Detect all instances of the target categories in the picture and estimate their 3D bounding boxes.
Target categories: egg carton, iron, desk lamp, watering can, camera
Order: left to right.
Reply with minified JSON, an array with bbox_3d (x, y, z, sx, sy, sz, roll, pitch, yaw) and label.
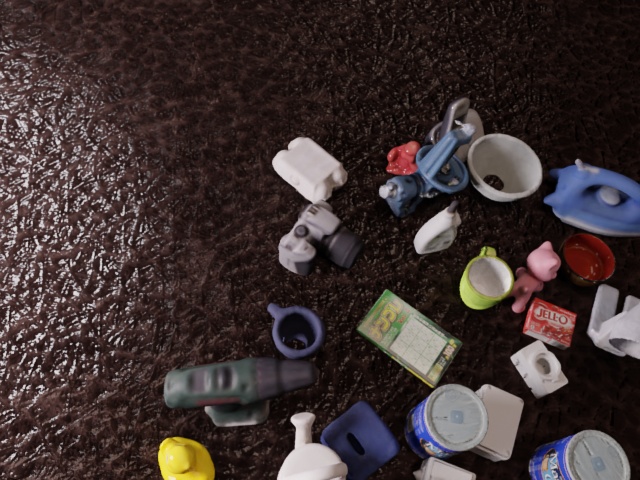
[{"bbox_3d":[-0.022,-0.146,1.202,0.150,0.069,0.107,40,65,13],"label":"egg carton"},{"bbox_3d":[-0.015,0.356,0.871,0.101,0.194,0.172,-28,69,-19],"label":"watering can"},{"bbox_3d":[0.010,0.004,1.110,0.136,0.101,0.143,32,63,9],"label":"camera"},{"bbox_3d":[0.622,-0.093,1.219,0.258,0.141,0.119,19,62,3],"label":"iron"},{"bbox_3d":[0.586,0.143,1.051,0.118,0.213,0.203,24,62,6],"label":"desk lamp"}]

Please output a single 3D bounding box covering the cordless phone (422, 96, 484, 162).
[{"bbox_3d":[0.306,-0.247,1.232,0.148,0.185,0.094,-35,72,-22],"label":"cordless phone"}]

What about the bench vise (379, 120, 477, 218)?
[{"bbox_3d":[0.227,-0.134,1.143,0.121,0.220,0.208,43,66,15],"label":"bench vise"}]

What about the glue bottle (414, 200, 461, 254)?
[{"bbox_3d":[0.239,-0.029,1.117,0.078,0.173,0.037,-10,64,-12],"label":"glue bottle"}]

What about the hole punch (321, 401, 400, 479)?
[{"bbox_3d":[0.065,0.339,0.949,0.101,0.091,0.108,-32,71,-21],"label":"hole punch"}]

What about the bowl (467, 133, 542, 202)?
[{"bbox_3d":[0.392,-0.146,1.254,0.167,0.075,0.167,3,62,-6],"label":"bowl"}]

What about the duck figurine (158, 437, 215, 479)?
[{"bbox_3d":[-0.214,0.354,0.907,0.104,0.086,0.078,40,65,13],"label":"duck figurine"}]

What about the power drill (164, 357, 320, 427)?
[{"bbox_3d":[-0.123,0.239,0.910,0.230,0.208,0.075,-3,63,-9],"label":"power drill"}]

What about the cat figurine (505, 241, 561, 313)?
[{"bbox_3d":[0.421,0.068,1.122,0.067,0.118,0.128,41,65,14],"label":"cat figurine"}]

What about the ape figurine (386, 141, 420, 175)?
[{"bbox_3d":[0.190,-0.180,1.235,0.076,0.092,0.077,-31,70,-21],"label":"ape figurine"}]

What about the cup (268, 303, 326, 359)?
[{"bbox_3d":[-0.050,0.167,1.021,0.117,0.095,0.092,40,65,13],"label":"cup"}]
